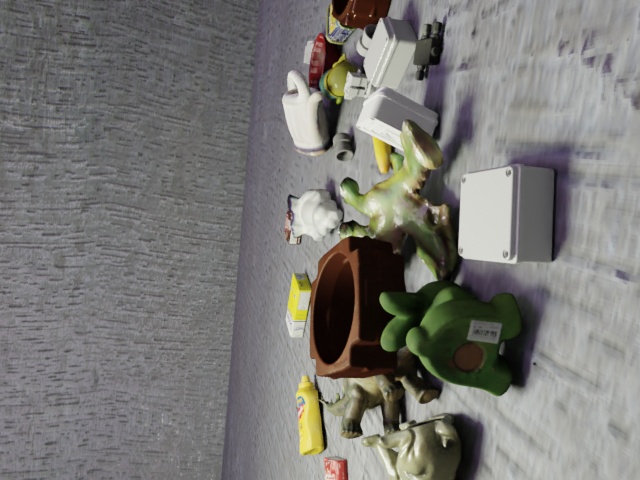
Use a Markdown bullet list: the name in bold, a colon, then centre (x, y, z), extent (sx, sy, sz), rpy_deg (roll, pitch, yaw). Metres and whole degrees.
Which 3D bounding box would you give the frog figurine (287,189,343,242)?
- **frog figurine**: centre (0.004, -0.067, 1.322), extent (0.159, 0.121, 0.139), rpy_deg (-5, 71, 38)

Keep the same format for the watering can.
- **watering can**: centre (-0.029, -0.316, 1.323), extent (0.354, 0.104, 0.220), rpy_deg (-119, 12, -62)

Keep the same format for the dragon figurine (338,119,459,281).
- **dragon figurine**: centre (0.133, 0.000, 0.841), extent (0.246, 0.122, 0.403), rpy_deg (-134, 38, -59)
